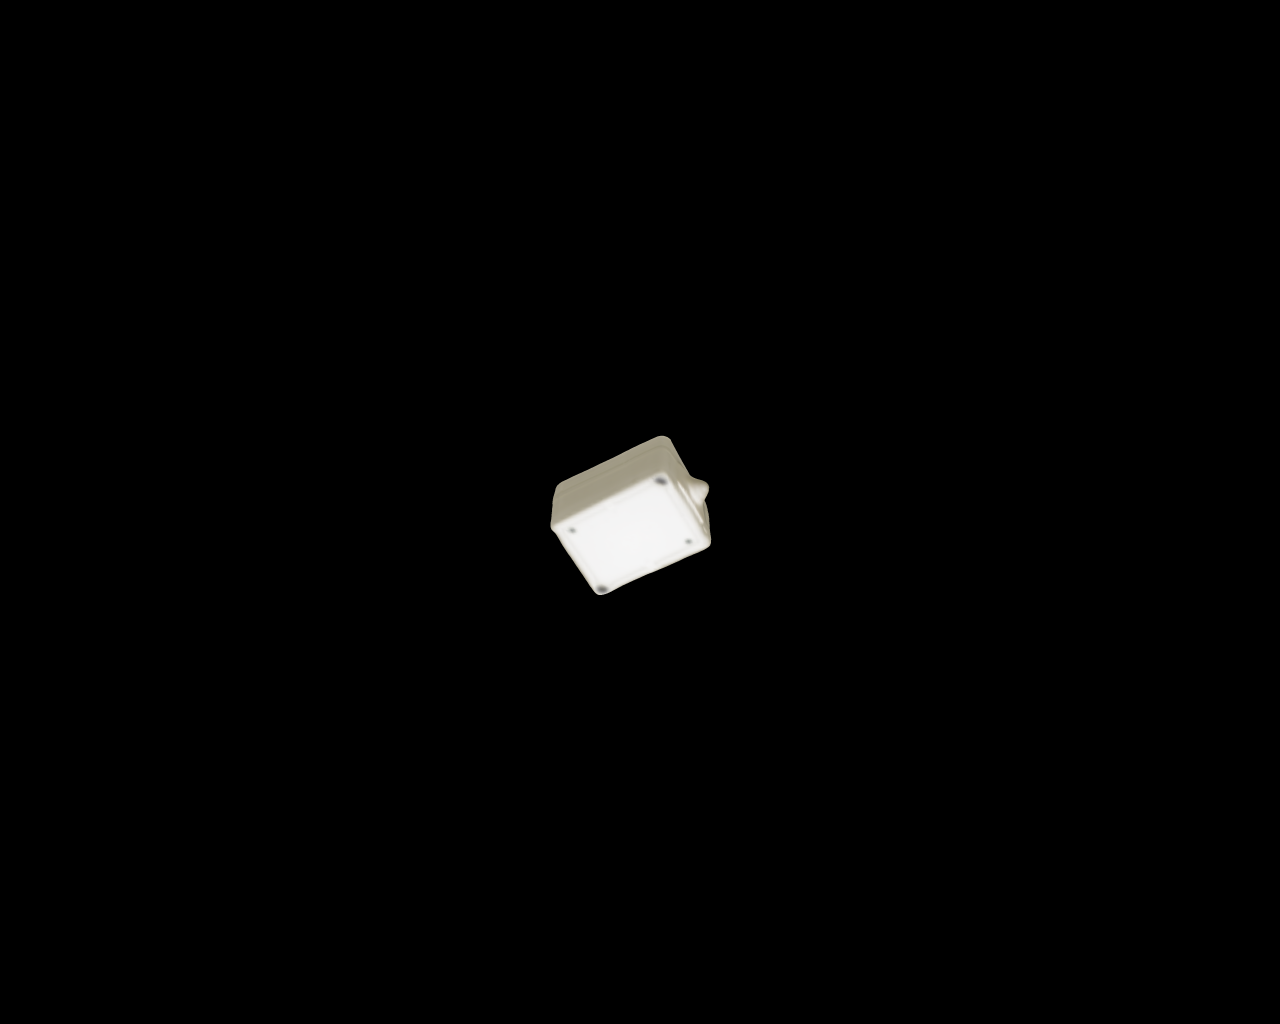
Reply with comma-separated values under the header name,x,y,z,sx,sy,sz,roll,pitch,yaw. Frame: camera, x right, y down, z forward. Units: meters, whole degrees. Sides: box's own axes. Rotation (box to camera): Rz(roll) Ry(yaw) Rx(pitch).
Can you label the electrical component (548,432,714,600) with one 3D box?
name,x,y,z,sx,sy,sz,roll,pitch,yaw
electrical component,0.001,-0.003,0.650,0.096,0.061,0.061,-25,27,14
